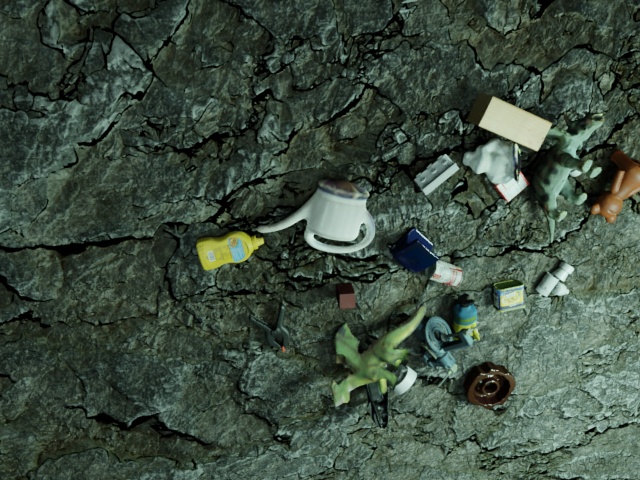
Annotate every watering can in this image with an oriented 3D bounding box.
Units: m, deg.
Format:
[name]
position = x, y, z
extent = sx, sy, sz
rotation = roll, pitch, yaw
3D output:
[watering can]
position = 0.005, -0.076, 1.508
extent = 0.347, 0.105, 0.221
rotation = 11, 107, -12

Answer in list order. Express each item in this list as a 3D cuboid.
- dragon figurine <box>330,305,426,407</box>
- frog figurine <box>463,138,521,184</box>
[dragon figurine]
position = 0.159, 0.357, 1.673
extent = 0.243, 0.121, 0.412
rotation = 24, 85, 6
[frog figurine]
position = 0.515, -0.234, 1.544
extent = 0.159, 0.125, 0.134
rotation = 2, 126, 30
